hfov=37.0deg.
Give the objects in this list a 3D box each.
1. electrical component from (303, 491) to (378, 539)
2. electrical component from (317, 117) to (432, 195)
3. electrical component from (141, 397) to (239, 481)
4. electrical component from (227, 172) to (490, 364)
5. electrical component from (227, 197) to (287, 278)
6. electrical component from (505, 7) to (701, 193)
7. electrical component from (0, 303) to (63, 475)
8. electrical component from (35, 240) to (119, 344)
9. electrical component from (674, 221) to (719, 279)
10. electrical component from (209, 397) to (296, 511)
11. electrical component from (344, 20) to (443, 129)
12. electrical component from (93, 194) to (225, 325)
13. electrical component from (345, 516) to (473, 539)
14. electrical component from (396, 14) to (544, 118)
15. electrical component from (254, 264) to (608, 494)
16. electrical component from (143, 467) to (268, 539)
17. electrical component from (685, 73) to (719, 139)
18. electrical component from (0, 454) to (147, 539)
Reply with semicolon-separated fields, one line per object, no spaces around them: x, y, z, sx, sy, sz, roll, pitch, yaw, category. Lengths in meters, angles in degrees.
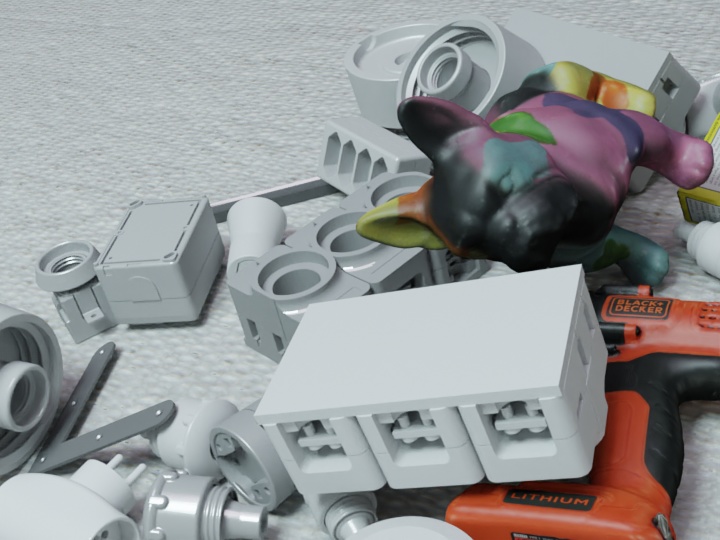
-0.007;0.126;0.558;0.035;0.035;0.061;-21;38;-10;electrical component
0.024;-0.081;0.818;0.076;0.047;0.083;-12;34;-41;electrical component
-0.102;0.095;0.624;0.062;0.048;0.048;6;40;36;electrical component
0.000;0.000;0.704;0.150;0.061;0.089;-37;41;-29;electrical component
-0.076;-0.016;0.770;0.044;0.044;0.065;-9;40;7;electrical component
0.163;-0.127;0.799;0.150;0.062;0.089;33;95;46;electrical component
-0.223;0.071;0.646;0.060;0.108;0.108;9;41;20;electrical component
-0.199;0.013;0.758;0.048;0.055;0.066;-27;37;-18;electrical component
0.223;-0.015;0.674;0.035;0.035;0.061;-28;36;-19;electrical component
-0.048;0.097;0.595;0.047;0.055;0.055;-34;40;-32;electrical component
0.045;-0.160;0.909;0.108;0.060;0.108;-9;36;7;electrical component
-0.137;-0.009;0.762;0.062;0.061;0.096;-3;37;14;electrical component
0.022;0.157;0.491;0.080;0.051;0.080;-9;36;7;electrical component
0.076;-0.136;0.794;0.108;0.060;0.108;-19;60;37;electrical component
0.039;0.058;0.527;0.150;0.061;0.089;-9;32;25;electrical component
-0.080;0.131;0.569;0.062;0.048;0.048;3;38;11;electrical component
0.272;-0.123;0.778;0.077;0.044;0.079;-13;-2;1;electrical component
-0.151;0.131;0.590;0.077;0.043;0.079;13;43;33;electrical component
